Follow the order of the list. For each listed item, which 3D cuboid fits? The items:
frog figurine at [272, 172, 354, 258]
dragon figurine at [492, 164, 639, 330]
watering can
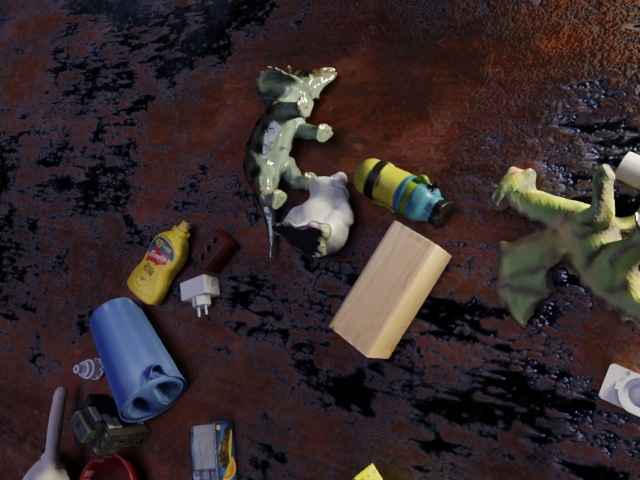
[{"bbox_3d":[0.003,-0.049,0.968,0.136,0.121,0.163,-16,31,39],"label":"frog figurine"},{"bbox_3d":[0.375,0.050,0.743,0.239,0.122,0.418,-34,59,36],"label":"dragon figurine"},{"bbox_3d":[-0.565,0.502,1.067,0.224,0.104,0.349,0,81,59],"label":"watering can"}]
